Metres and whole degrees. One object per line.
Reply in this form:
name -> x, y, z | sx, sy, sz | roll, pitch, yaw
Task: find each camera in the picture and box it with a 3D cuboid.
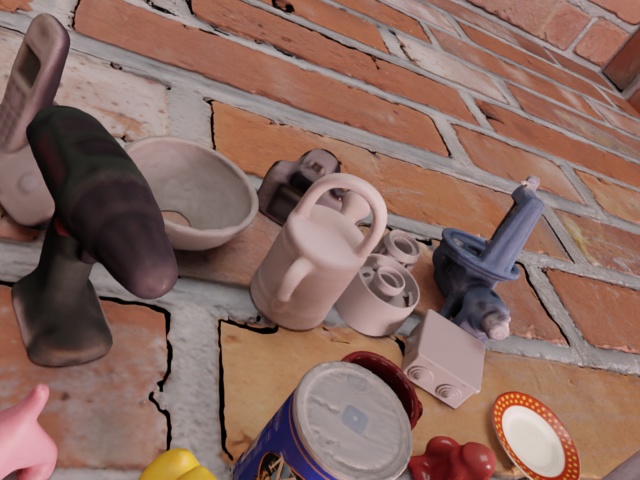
camera -> 0.003, -0.076, 0.811 | 0.143, 0.100, 0.137 | 32, 36, -2

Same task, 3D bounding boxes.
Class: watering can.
watering can -> 0.004, 0.001, 0.645 | 0.101, 0.194, 0.173 | 23, 37, -14

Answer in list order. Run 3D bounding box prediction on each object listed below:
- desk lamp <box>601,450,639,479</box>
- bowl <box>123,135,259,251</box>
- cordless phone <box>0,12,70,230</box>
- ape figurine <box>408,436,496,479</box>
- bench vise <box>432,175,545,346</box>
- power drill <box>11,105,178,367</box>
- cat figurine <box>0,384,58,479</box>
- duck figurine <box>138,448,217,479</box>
desk lamp -> 0.216, 0.263, 0.492 | 0.204, 0.213, 0.117 | -11, 54, -44
bowl -> -0.161, -0.043, 0.670 | 0.168, 0.074, 0.167 | 21, 38, -17
cordless phone -> -0.274, -0.116, 0.574 | 0.147, 0.185, 0.094 | 46, 38, 17
ape figurine -> 0.139, 0.231, 0.572 | 0.076, 0.092, 0.078 | 33, 36, 0
bench vise -> 0.241, 0.033, 0.767 | 0.122, 0.219, 0.207 | 9, 43, -29
power drill -> -0.194, 0.008, 0.474 | 0.076, 0.208, 0.229 | -6, 51, -41
cat figurine -> -0.229, 0.142, 0.371 | 0.067, 0.117, 0.128 | 39, 36, 8
duck figurine -> -0.100, 0.201, 0.429 | 0.078, 0.086, 0.104 | 11, 42, -28
